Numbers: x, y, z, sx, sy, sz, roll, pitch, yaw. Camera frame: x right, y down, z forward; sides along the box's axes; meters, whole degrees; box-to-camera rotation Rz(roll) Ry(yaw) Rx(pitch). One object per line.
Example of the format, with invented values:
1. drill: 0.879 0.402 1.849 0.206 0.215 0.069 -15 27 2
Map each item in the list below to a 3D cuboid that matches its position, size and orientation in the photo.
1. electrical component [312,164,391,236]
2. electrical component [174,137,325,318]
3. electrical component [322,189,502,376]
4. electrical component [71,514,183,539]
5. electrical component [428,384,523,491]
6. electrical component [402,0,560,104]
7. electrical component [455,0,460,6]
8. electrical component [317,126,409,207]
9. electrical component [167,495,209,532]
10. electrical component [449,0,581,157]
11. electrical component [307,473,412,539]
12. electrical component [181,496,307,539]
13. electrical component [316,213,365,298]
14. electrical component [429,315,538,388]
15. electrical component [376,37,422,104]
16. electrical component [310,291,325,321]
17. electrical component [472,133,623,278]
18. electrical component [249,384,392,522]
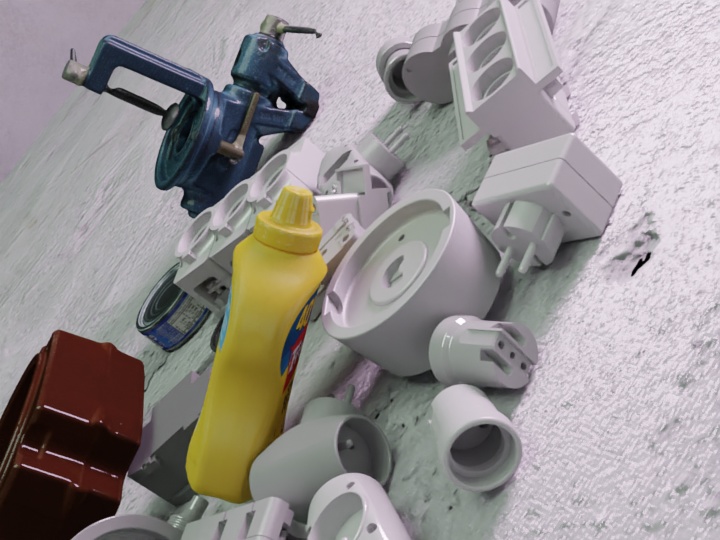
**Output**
1. electrical component: -0.013 -0.033 0.769 0.042 0.064 0.081 -2 94 59
2. electrical component: -0.088 -0.038 0.922 0.150 0.062 0.089 -32 30 35
3. electrical component: 0.036 0.013 0.640 0.108 0.060 0.108 -39 27 24
4. electrical component: -0.145 0.203 0.631 0.060 0.108 0.108 -33 29 47
5. electrical component: 0.055 0.082 0.536 0.040 0.040 0.046 -47 19 8
6. electrical component: 0.087 -0.165 0.814 0.138 0.052 0.073 -26 34 42
7. electrical component: 0.098 -0.211 0.871 0.043 0.043 0.062 -24 36 45
8. electrical component: 0.008 -0.080 0.839 0.079 0.043 0.077 -47 25 9
9. electrical component: -0.119 0.177 0.706 0.035 0.035 0.061 -16 39 52
10. electrical component: 0.103 -0.127 0.719 0.079 0.063 0.121 -39 27 25
11. electrical component: -0.008 0.152 0.539 0.079 0.044 0.077 -49 24 5
12. electrical component: -0.065 0.171 0.602 0.089 0.050 0.055 -27 33 41
13. electrical component: 0.000 0.000 0.716 0.081 0.064 0.042 -45 25 11
14. electrical component: 0.066 0.044 0.571 0.046 0.040 0.040 -2 53 52
15. electrical component: 0.038 -0.170 0.914 0.045 0.045 0.055 -44 25 14
16. electrical component: -0.046 -0.010 0.830 0.075 0.047 0.083 -55 25 -9
17. electrical component: 0.099 -0.028 0.607 0.066 0.047 0.076 -11 45 55
18. electrical component: -0.019 0.102 0.629 0.077 0.044 0.079 -29 32 39
